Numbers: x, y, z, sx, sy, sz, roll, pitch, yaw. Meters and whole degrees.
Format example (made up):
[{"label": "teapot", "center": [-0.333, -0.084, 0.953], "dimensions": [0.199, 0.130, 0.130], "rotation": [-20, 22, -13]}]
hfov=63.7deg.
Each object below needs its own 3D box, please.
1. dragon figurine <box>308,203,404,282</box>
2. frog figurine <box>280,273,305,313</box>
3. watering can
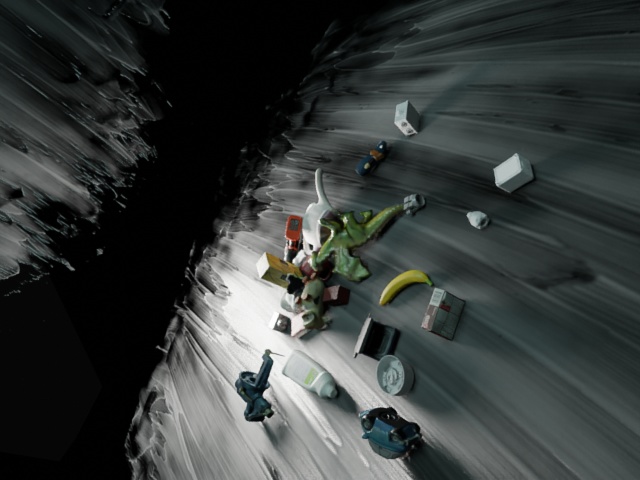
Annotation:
[{"label": "dragon figurine", "center": [0.125, 0.019, 1.741], "dimensions": [0.408, 0.122, 0.245], "rotation": [-11, 78, 29]}, {"label": "frog figurine", "center": [-0.086, 0.215, 1.907], "dimensions": [0.140, 0.123, 0.156], "rotation": [-123, 29, -46]}, {"label": "watering can", "center": [0.006, -0.099, 1.959], "dimensions": [0.225, 0.104, 0.347], "rotation": [16, 97, 59]}]
